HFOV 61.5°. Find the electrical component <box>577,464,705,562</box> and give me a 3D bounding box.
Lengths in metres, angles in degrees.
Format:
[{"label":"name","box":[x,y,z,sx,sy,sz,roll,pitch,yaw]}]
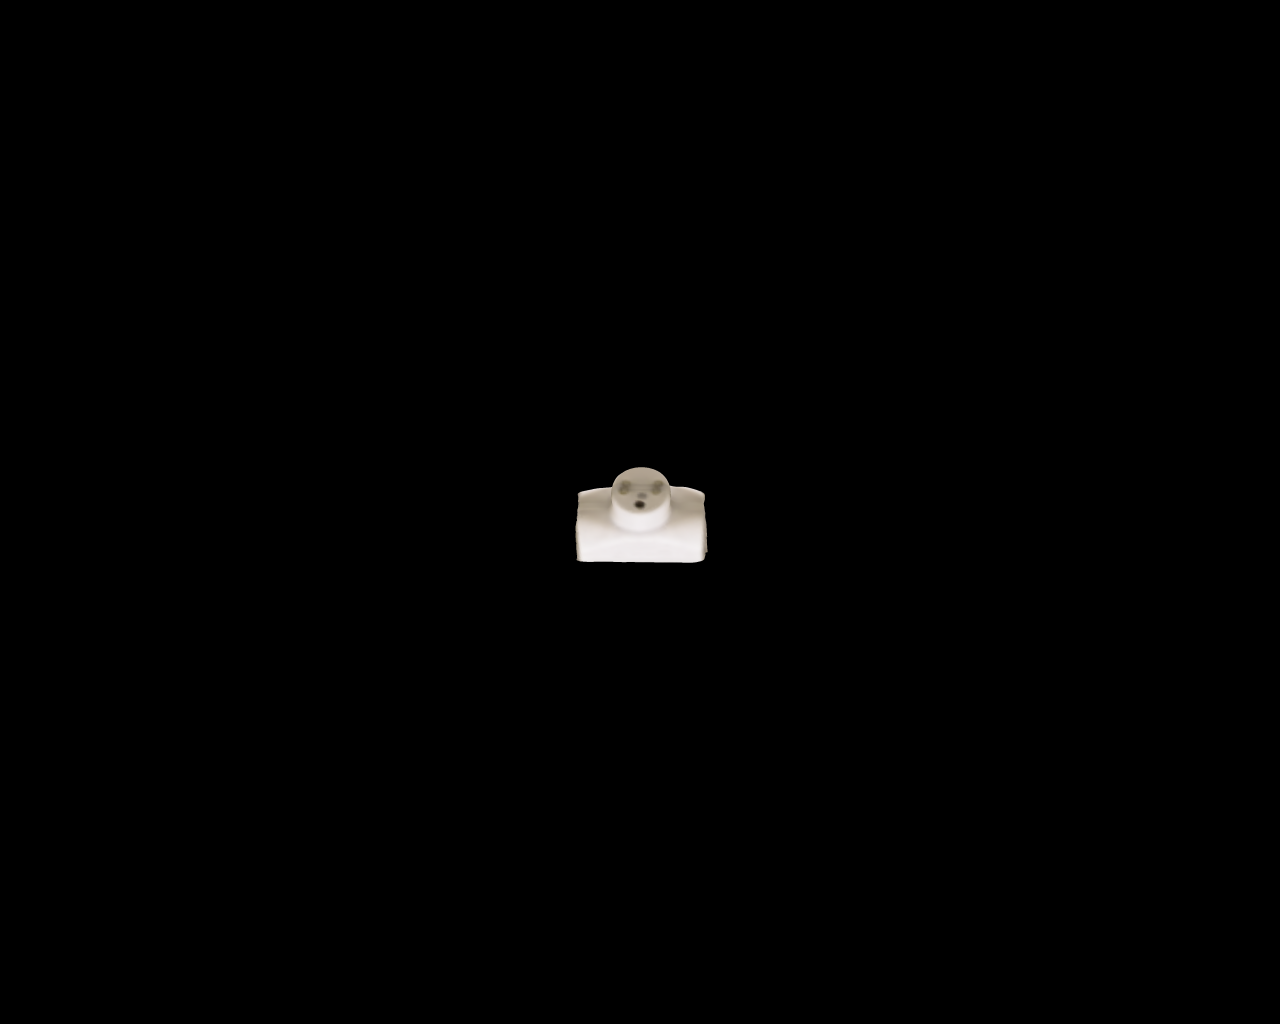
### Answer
[{"label":"electrical component","box":[0.001,-0.003,0.650,0.077,0.044,0.079,0,-39,0]}]
